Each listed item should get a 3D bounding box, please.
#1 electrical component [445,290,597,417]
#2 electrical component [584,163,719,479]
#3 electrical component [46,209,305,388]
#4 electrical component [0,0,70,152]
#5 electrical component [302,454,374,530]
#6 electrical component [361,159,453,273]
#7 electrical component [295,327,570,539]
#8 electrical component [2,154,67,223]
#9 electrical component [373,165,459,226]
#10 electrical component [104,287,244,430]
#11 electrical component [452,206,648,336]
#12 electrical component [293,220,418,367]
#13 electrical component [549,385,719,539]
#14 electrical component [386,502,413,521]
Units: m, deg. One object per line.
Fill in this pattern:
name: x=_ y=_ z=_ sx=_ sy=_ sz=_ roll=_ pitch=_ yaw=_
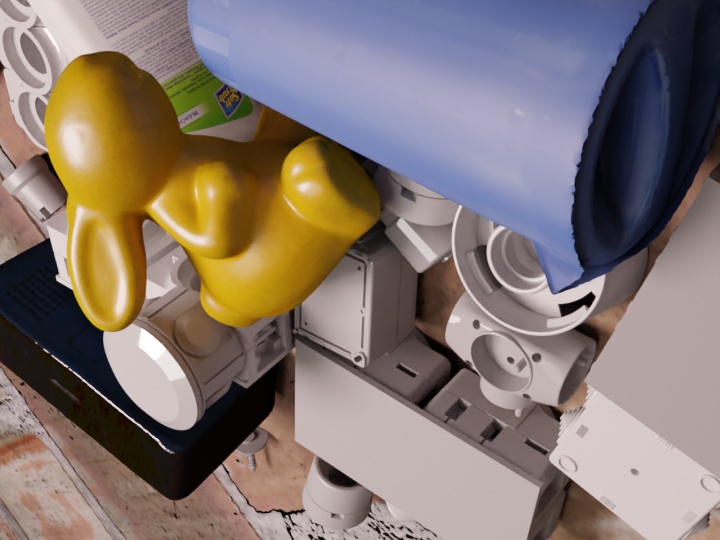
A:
electrical component: x=0.092 y=0.056 z=0.638 sx=0.077 sy=0.044 sz=0.079 roll=29 pitch=137 yaw=25
electrical component: x=0.181 y=0.018 z=0.502 sx=0.089 sy=0.062 sz=0.150 roll=36 pitch=141 yaw=17
electrical component: x=-0.114 y=-0.009 z=0.744 sx=0.186 sy=0.105 sz=0.060 roll=25 pitch=136 yaw=29
electrical component: x=-0.209 y=-0.159 z=0.748 sx=0.089 sy=0.062 sz=0.150 roll=26 pitch=137 yaw=28
electrical component: x=-0.014 y=0.165 z=0.833 sx=0.055 sy=0.055 sz=0.047 roll=33 pitch=136 yaw=21
electrical component: x=0.030 y=-0.034 z=0.629 sx=0.078 sy=0.040 sz=0.040 roll=50 pitch=143 yaw=0
electrical component: x=0.047 y=0.109 z=0.717 sx=0.186 sy=0.060 sz=0.105 roll=29 pitch=138 yaw=25
electrical component: x=-0.272 y=-0.068 z=0.909 sx=0.046 sy=0.040 sz=0.040 roll=50 pitch=143 yaw=-10
electrical component: x=0.039 y=-0.060 z=0.588 sx=0.055 sy=0.055 sz=0.047 roll=36 pitch=137 yaw=18
electrical component: x=-0.116 y=0.054 z=0.666 sx=0.080 sy=0.051 sz=0.080 roll=26 pitch=137 yaw=28
electrical component: x=0.100 y=-0.015 z=0.575 sx=0.099 sy=0.064 sz=0.099 roll=16 pitch=118 yaw=33
electrical component: x=0.000 y=0.000 z=0.677 sx=0.062 sy=0.061 sz=0.096 roll=24 pitch=128 yaw=31
electrical component: x=0.164 y=0.099 z=0.599 sx=0.100 sy=0.048 sz=0.099 roll=38 pitch=141 yaw=15
electrical component: x=0.038 y=0.163 z=0.787 sx=0.043 sy=0.043 sz=0.062 roll=39 pitch=143 yaw=15
